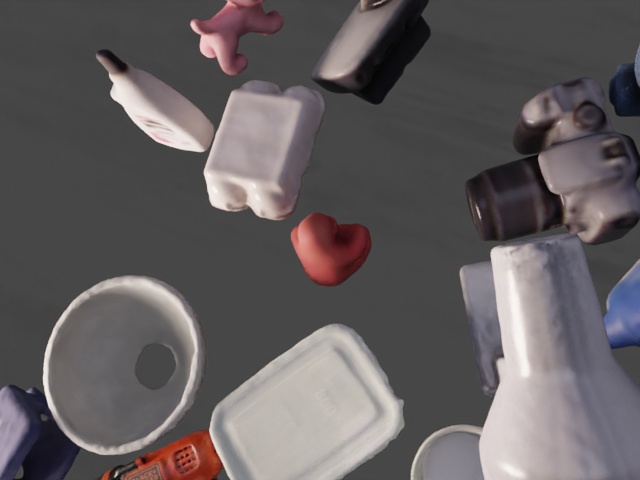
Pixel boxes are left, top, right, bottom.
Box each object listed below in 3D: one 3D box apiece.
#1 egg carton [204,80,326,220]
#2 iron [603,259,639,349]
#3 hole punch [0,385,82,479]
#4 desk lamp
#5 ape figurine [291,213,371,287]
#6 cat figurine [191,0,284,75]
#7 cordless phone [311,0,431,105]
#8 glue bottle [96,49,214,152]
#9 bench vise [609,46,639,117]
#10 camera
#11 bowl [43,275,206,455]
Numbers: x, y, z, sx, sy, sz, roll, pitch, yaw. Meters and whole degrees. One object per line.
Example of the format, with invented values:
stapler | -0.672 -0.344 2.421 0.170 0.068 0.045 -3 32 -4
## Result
egg carton | -0.057 -0.096 0.605 0.107 0.069 0.150 12 78 16
iron | 0.341 0.008 0.442 0.118 0.142 0.258 41 87 20
hole punch | -0.310 0.208 0.567 0.101 0.091 0.109 25 81 19
desk lamp | 0.164 0.088 0.423 0.117 0.214 0.203 -11 72 10
ape figurine | 0.005 0.002 0.550 0.077 0.092 0.076 22 81 18
cat figurine | -0.096 -0.270 0.637 0.067 0.118 0.128 37 86 20
cordless phone | 0.041 -0.233 0.558 0.094 0.185 0.148 29 83 19
glue bottle | -0.177 -0.145 0.591 0.078 0.173 0.037 11 77 16
bench vise | 0.357 -0.161 0.444 0.207 0.220 0.121 -8 73 11
camera | 0.200 -0.062 0.517 0.136 0.101 0.143 -16 72 9
bowl | -0.180 0.122 0.569 0.167 0.075 0.167 -4 74 12
